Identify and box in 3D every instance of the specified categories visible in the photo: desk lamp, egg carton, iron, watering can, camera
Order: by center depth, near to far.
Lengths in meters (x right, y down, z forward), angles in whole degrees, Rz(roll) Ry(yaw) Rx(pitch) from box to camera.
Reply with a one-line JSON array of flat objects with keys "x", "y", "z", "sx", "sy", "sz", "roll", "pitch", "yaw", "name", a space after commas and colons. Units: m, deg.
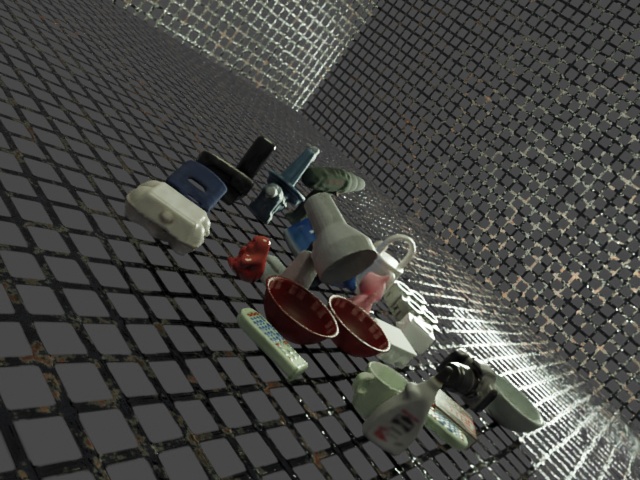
[{"x": -0.265, "y": -0.041, "z": 1.004, "sx": 0.150, "sy": 0.069, "sz": 0.107, "roll": 36, "pitch": 15, "yaw": -10, "name": "egg carton"}, {"x": -0.016, "y": 0.025, "z": 1.125, "sx": 0.202, "sy": 0.213, "sz": 0.118, "roll": 48, "pitch": 17, "yaw": 30, "name": "desk lamp"}, {"x": 0.336, "y": 0.313, "z": 1.344, "sx": 0.137, "sy": 0.100, "sz": 0.142, "roll": 27, "pitch": 19, "yaw": -39, "name": "camera"}, {"x": 0.013, "y": 0.005, "z": 1.398, "sx": 0.119, "sy": 0.141, "sz": 0.257, "roll": 21, "pitch": 23, "yaw": -50, "name": "iron"}, {"x": 0.164, "y": 0.061, "z": 1.495, "sx": 0.101, "sy": 0.194, "sz": 0.172, "roll": 26, "pitch": 20, "yaw": -42, "name": "watering can"}]

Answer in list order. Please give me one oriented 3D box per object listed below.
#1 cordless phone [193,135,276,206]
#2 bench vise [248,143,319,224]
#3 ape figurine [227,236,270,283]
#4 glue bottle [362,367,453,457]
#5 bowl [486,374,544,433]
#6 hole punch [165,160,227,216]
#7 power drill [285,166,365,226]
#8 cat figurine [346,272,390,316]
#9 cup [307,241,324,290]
[{"x": -0.205, "y": -0.192, "z": 1.370, "sx": 0.148, "sy": 0.185, "sz": 0.094, "roll": 33, "pitch": 16, "yaw": -21, "name": "cordless phone"}, {"x": -0.075, "y": -0.143, "z": 1.470, "sx": 0.122, "sy": 0.219, "sz": 0.207, "roll": 35, "pitch": 15, "yaw": -15, "name": "bench vise"}, {"x": -0.128, "y": 0.030, "z": 1.081, "sx": 0.076, "sy": 0.092, "sz": 0.078, "roll": 41, "pitch": 15, "yaw": 7, "name": "ape figurine"}, {"x": 0.146, "y": 0.260, "z": 0.899, "sx": 0.078, "sy": 0.173, "sz": 0.037, "roll": 35, "pitch": 15, "yaw": -14, "name": "glue bottle"}, {"x": 0.457, "y": 0.411, "z": 1.397, "sx": 0.168, "sy": 0.074, "sz": 0.167, "roll": 36, "pitch": 15, "yaw": -11, "name": "bowl"}, {"x": -0.254, "y": -0.097, "z": 1.157, "sx": 0.109, "sy": 0.091, "sz": 0.101, "roll": 37, "pitch": 15, "yaw": -6, "name": "hole punch"}, {"x": 0.006, "y": -0.118, "z": 1.617, "sx": 0.075, "sy": 0.208, "sz": 0.230, "roll": 48, "pitch": 17, "yaw": 32, "name": "power drill"}, {"x": 0.115, "y": 0.125, "z": 1.333, "sx": 0.067, "sy": 0.117, "sz": 0.128, "roll": 38, "pitch": 15, "yaw": -2, "name": "cat figurine"}, {"x": -0.009, "y": 0.067, "z": 1.253, "sx": 0.092, "sy": 0.095, "sz": 0.118, "roll": 38, "pitch": 15, "yaw": -5, "name": "cup"}]
